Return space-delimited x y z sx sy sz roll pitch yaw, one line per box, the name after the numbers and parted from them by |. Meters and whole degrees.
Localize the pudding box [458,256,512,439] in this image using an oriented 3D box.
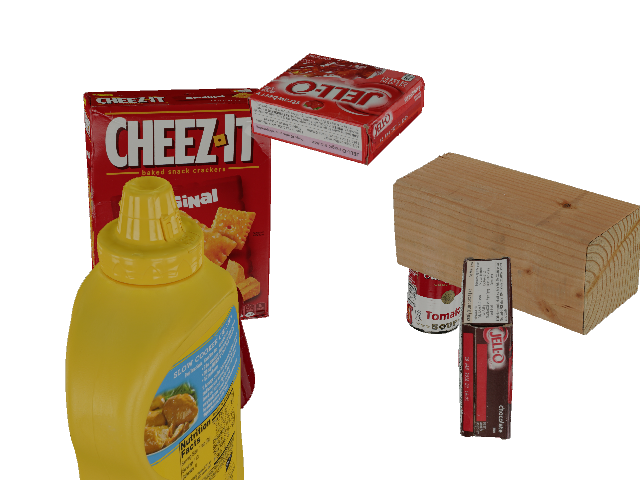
0.118 0.073 0.761 0.039 0.090 0.113 1 24 7 | pudding box

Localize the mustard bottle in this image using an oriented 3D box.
-0.067 0.064 0.444 0.058 0.192 0.096 13 30 21 | mustard bottle

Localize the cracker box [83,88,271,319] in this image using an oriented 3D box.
-0.130 -0.028 0.983 0.164 0.214 0.072 -4 20 -16 | cracker box

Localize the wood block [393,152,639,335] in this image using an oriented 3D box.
0.173 -0.004 0.966 0.206 0.090 0.090 21 38 40 | wood block

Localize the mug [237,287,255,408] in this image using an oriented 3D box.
-0.095 0.091 0.775 0.093 0.081 0.117 -4 36 10 | mug

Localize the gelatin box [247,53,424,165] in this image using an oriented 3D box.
0.011 -0.086 0.678 0.089 0.030 0.073 17 40 28 | gelatin box

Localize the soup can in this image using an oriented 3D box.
0.142 0.056 1.321 0.068 0.102 0.068 1 25 -1 | soup can
